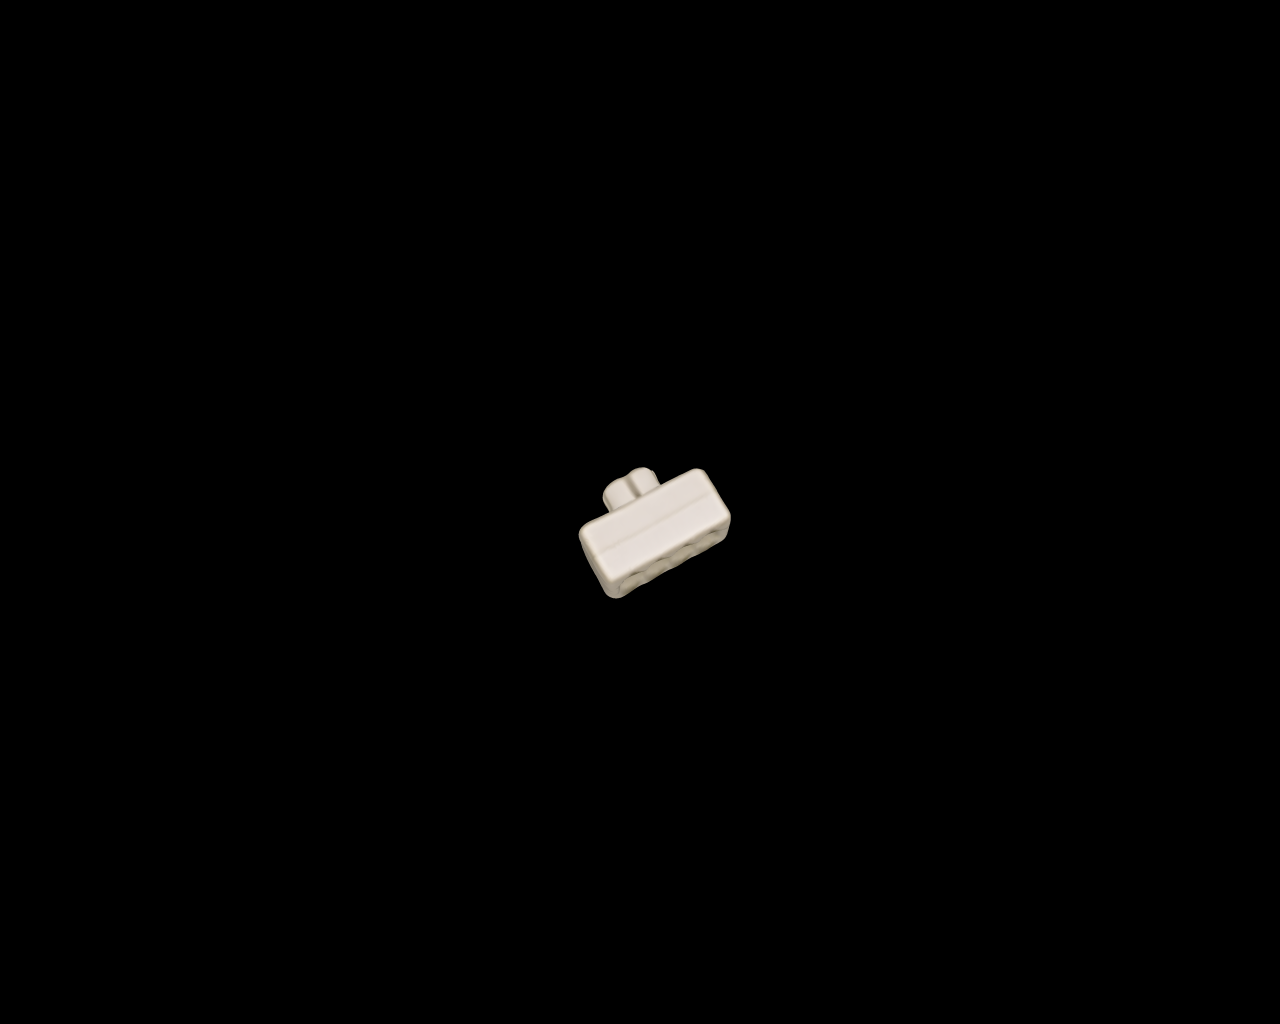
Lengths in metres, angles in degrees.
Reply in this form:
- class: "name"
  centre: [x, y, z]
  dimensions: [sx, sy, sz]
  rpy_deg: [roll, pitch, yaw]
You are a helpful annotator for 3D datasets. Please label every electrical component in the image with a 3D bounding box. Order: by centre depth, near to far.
- class: "electrical component"
  centre: [0.001, -0.003, 0.650]
  dimensions: [0.083, 0.076, 0.047]
  rpy_deg: [-27, -14, -7]
